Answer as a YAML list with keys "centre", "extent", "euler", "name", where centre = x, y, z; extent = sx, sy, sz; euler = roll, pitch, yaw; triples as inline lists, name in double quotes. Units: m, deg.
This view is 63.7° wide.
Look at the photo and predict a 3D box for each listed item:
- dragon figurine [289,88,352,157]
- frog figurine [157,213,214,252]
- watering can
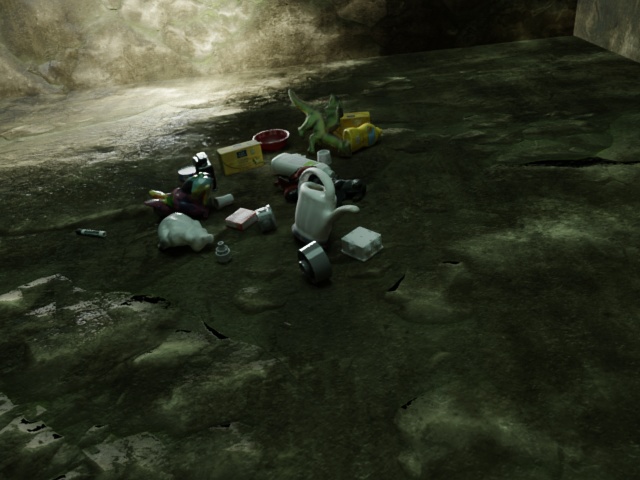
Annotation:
- centre: [0.012, -0.506, 2.119]
  extent: [0.123, 0.413, 0.239]
  euler: [-18, -11, -47]
  name: "dragon figurine"
- centre: [-0.410, -0.022, 1.575]
  extent: [0.159, 0.122, 0.138]
  euler: [-1, 10, 32]
  name: "frog figurine"
- centre: [0.005, -0.075, 1.485]
  extent: [0.104, 0.220, 0.353]
  euler: [0, 26, -26]
  name: "watering can"
